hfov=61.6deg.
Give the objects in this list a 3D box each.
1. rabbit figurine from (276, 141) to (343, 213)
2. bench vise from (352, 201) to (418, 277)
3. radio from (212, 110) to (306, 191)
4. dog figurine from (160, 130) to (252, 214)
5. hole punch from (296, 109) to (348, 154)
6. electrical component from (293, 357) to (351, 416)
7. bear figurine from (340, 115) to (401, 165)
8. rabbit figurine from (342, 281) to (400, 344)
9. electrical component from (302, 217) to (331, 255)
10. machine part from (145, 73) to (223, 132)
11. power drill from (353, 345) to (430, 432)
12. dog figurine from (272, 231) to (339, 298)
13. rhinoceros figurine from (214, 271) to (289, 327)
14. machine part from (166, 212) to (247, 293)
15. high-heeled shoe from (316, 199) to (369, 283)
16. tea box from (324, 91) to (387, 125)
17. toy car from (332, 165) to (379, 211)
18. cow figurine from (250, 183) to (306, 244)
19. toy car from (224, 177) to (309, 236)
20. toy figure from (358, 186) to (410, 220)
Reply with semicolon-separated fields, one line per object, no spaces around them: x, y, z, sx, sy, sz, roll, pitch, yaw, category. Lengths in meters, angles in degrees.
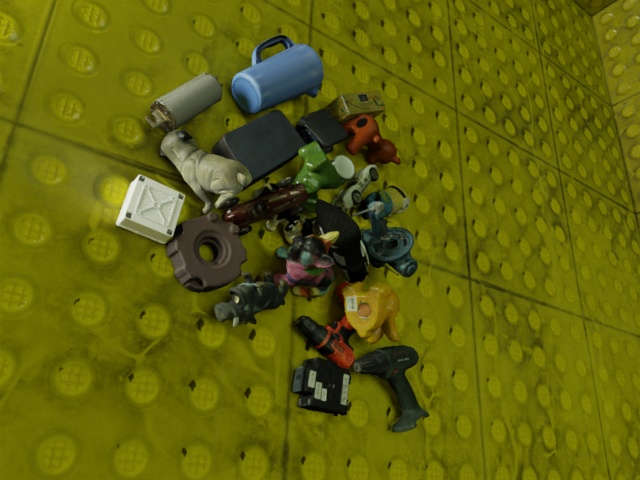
-0.039;-0.144;1.368;0.158;0.170;0.121;53;6;-43;rabbit figurine
0.162;-0.015;1.395;0.129;0.224;0.240;-26;131;-5;bench vise
-0.151;-0.229;1.347;0.131;0.073;0.229;55;47;-5;radio
-0.253;-0.172;1.184;0.190;0.172;0.121;53;38;-17;dog figurine
-0.004;-0.288;1.484;0.142;0.092;0.116;-34;82;-38;hole punch
0.003;0.336;1.244;0.134;0.058;0.115;26;56;-27;electrical component
0.146;-0.275;1.587;0.120;0.132;0.195;55;5;40;bear figurine
0.150;0.172;1.318;0.173;0.122;0.162;-8;84;-59;rabbit figurine
-0.003;-0.004;1.385;0.075;0.048;0.119;-21;86;-41;electrical component
-0.310;-0.323;1.258;0.079;0.079;0.243;50;49;-11;machine part
0.184;0.371;1.353;0.232;0.086;0.207;-10;73;-49;power drill
-0.008;0.054;1.245;0.191;0.219;0.108;27;61;-26;dog figurine
-0.152;0.131;1.186;0.190;0.073;0.112;-11;122;-53;rhinoceros figurine
-0.245;0.027;1.179;0.179;0.056;0.179;14;65;-33;machine part
0.047;0.004;1.333;0.086;0.145;0.248;-33;101;-14;high-heeled shoe
0.103;-0.386;1.592;0.169;0.098;0.068;-20;86;-43;tea box
0.100;-0.145;1.505;0.056;0.073;0.202;48;50;-14;toy car
-0.089;-0.066;1.311;0.167;0.098;0.068;45;45;-14;cow figurine
-0.126;-0.077;1.242;0.053;0.202;0.089;-85;156;-77;toy car
0.187;-0.110;1.556;0.180;0.082;0.089;-13;82;-38;toy figure
